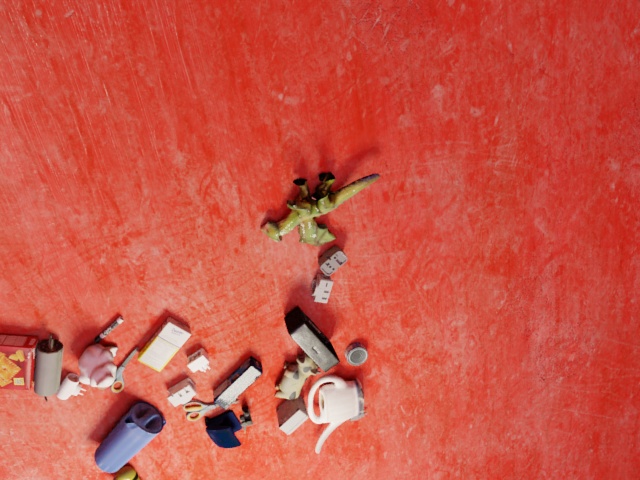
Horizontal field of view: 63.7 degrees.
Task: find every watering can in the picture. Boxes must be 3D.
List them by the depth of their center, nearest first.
[{"bbox_3d":[0.064,0.659,1.984,0.225,0.105,0.342,-7,111,-12],"label":"watering can"}]

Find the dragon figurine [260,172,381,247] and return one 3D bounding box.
[{"bbox_3d":[0.005,-0.085,1.698,0.411,0.125,0.237,-10,132,-8],"label":"dragon figurine"}]

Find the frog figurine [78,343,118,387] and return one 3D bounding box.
[{"bbox_3d":[-0.718,0.415,1.655,0.137,0.162,0.121,-38,115,4],"label":"frog figurine"}]
